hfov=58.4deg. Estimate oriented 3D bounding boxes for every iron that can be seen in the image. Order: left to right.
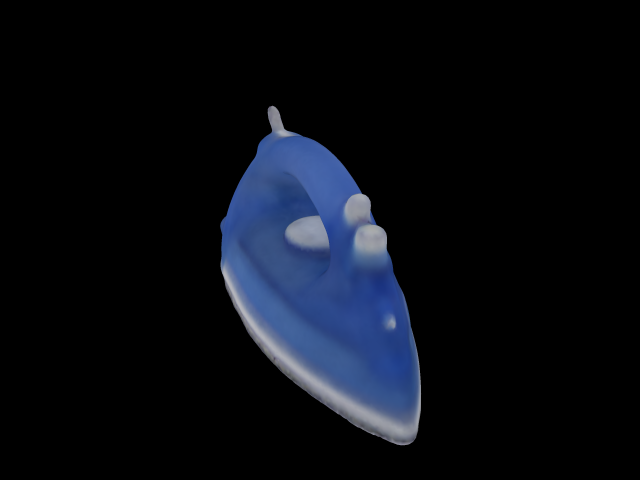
[{"bbox_3d":[0.004,0.001,0.400,0.119,0.141,0.257,-11,29,-20],"label":"iron"}]
